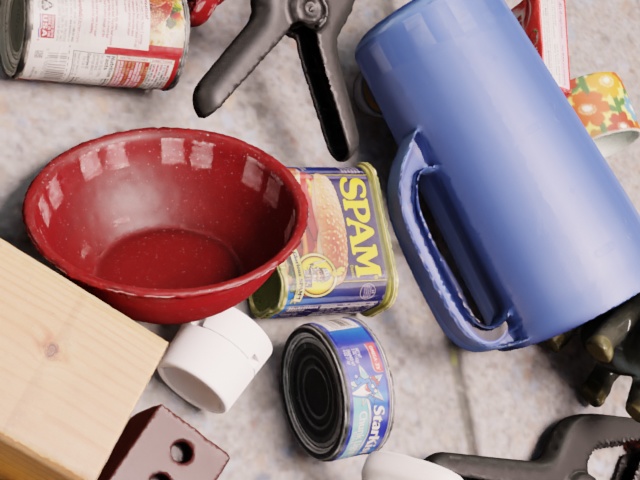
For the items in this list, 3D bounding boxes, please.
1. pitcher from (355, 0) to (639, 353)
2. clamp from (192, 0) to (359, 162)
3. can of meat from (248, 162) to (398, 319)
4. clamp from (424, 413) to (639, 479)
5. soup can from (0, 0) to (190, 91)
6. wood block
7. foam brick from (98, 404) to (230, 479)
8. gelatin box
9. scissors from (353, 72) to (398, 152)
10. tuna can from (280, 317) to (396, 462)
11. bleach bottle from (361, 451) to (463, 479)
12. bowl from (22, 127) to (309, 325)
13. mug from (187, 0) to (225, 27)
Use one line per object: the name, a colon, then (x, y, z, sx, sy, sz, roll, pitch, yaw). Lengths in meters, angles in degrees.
pitcher: (0.117, -0.050, 0.732, 0.243, 0.145, 0.149, 61, 17, 0)
clamp: (-0.008, -0.135, 0.683, 0.120, 0.039, 0.171, 26, 77, -38)
can of meat: (-0.005, 0.001, 0.697, 0.083, 0.058, 0.102, -2, 72, -28)
clamp: (0.167, 0.174, 0.739, 0.209, 0.036, 0.164, -35, 90, -37)
soup can: (-0.140, -0.130, 0.662, 0.102, 0.069, 0.068, 0, 72, -29)
wood block: (-0.197, 0.045, 0.549, 0.206, 0.090, 0.090, 34, 57, -14)
foam brick: (-0.097, 0.139, 0.593, 0.053, 0.051, 0.078, 40, 57, -12)
gelatin box: (0.159, -0.140, 0.833, 0.030, 0.073, 0.089, 12, 66, -26)
scissors: (0.082, -0.147, 0.826, 0.096, 0.016, 0.201, 28, 60, -21)
tuna can: (0.009, 0.091, 0.651, 0.033, 0.086, 0.086, -6, 74, -29)
bleach bottle: (0.017, 0.251, 0.591, 0.068, 0.102, 0.250, 12, 57, 24)
bowl: (-0.089, -0.001, 0.624, 0.162, 0.055, 0.162, 3, 38, -3)
mug: (-0.079, -0.196, 0.714, 0.093, 0.082, 0.117, 9, 67, -27)
